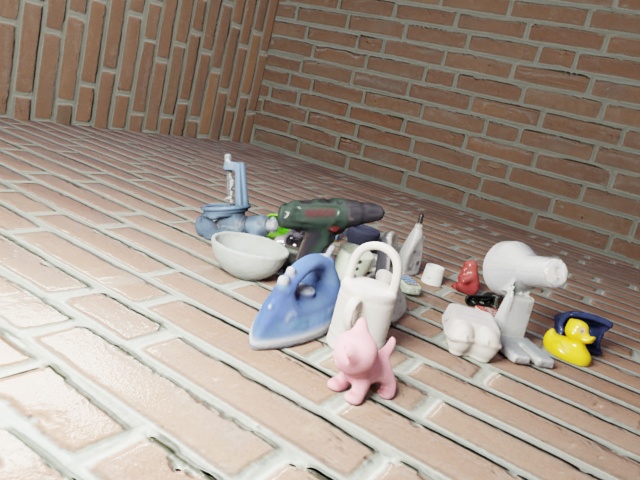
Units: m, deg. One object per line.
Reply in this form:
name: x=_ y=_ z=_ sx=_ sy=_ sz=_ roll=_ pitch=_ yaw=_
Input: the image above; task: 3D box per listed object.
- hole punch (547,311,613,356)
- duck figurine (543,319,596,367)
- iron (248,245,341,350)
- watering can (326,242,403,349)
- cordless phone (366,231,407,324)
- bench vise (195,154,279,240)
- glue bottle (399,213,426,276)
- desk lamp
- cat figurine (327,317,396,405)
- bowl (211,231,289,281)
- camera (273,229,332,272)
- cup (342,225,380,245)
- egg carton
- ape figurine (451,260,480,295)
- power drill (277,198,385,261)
hole punch: x=0.589 y=0.197 z=1.301 sx=0.108 sy=0.091 sz=0.101 roll=15 pitch=13 yaw=4
duck figurine: x=0.531 y=0.207 z=1.211 sx=0.078 sy=0.086 sz=0.104 roll=2 pitch=18 yaw=-41
iron: x=-0.036 y=0.090 z=0.990 sx=0.118 sy=0.141 sz=0.259 roll=19 pitch=14 yaw=20
watering can: x=0.082 y=0.094 z=0.981 sx=0.101 sy=0.194 sz=0.173 roll=14 pitch=13 yaw=0
cordless phone: x=0.142 y=0.069 z=1.163 sx=0.094 sy=0.185 sz=0.148 roll=18 pitch=14 yaw=18
bench vise: x=-0.189 y=-0.087 z=1.388 sx=0.207 sy=0.220 sz=0.121 roll=14 pitch=13 yaw=1
glue bottle: x=0.252 y=0.011 z=1.537 sx=0.078 sy=0.173 sz=0.037 roll=0 pitch=19 yaw=-45
desk lamp: x=0.417 y=0.120 z=1.175 sx=0.118 sy=0.213 sz=0.203 roll=9 pitch=14 yaw=-18
cat figurine: x=0.064 y=0.169 z=0.822 sx=0.128 sy=0.118 sz=0.067 roll=2 pitch=18 yaw=-42
bowl: x=-0.152 y=0.041 z=1.214 sx=0.167 sy=0.075 sz=0.167 roll=13 pitch=13 yaw=-3
camera: x=-0.042 y=0.019 z=1.362 sx=0.143 sy=0.101 sz=0.137 roll=14 pitch=13 yaw=-1
cup: x=0.098 y=0.007 z=1.565 sx=0.117 sy=0.095 sz=0.092 roll=18 pitch=14 yaw=17
egg carton: x=0.292 y=0.178 z=1.121 sx=0.107 sy=0.069 sz=0.150 roll=15 pitch=13 yaw=3
ape figurine: x=0.389 y=0.095 z=1.509 sx=0.076 sy=0.092 sz=0.078 roll=21 pitch=15 yaw=29
power drill: x=0.011 y=0.004 z=1.243 sx=0.230 sy=0.208 sz=0.075 roll=10 pitch=14 yaw=-16
